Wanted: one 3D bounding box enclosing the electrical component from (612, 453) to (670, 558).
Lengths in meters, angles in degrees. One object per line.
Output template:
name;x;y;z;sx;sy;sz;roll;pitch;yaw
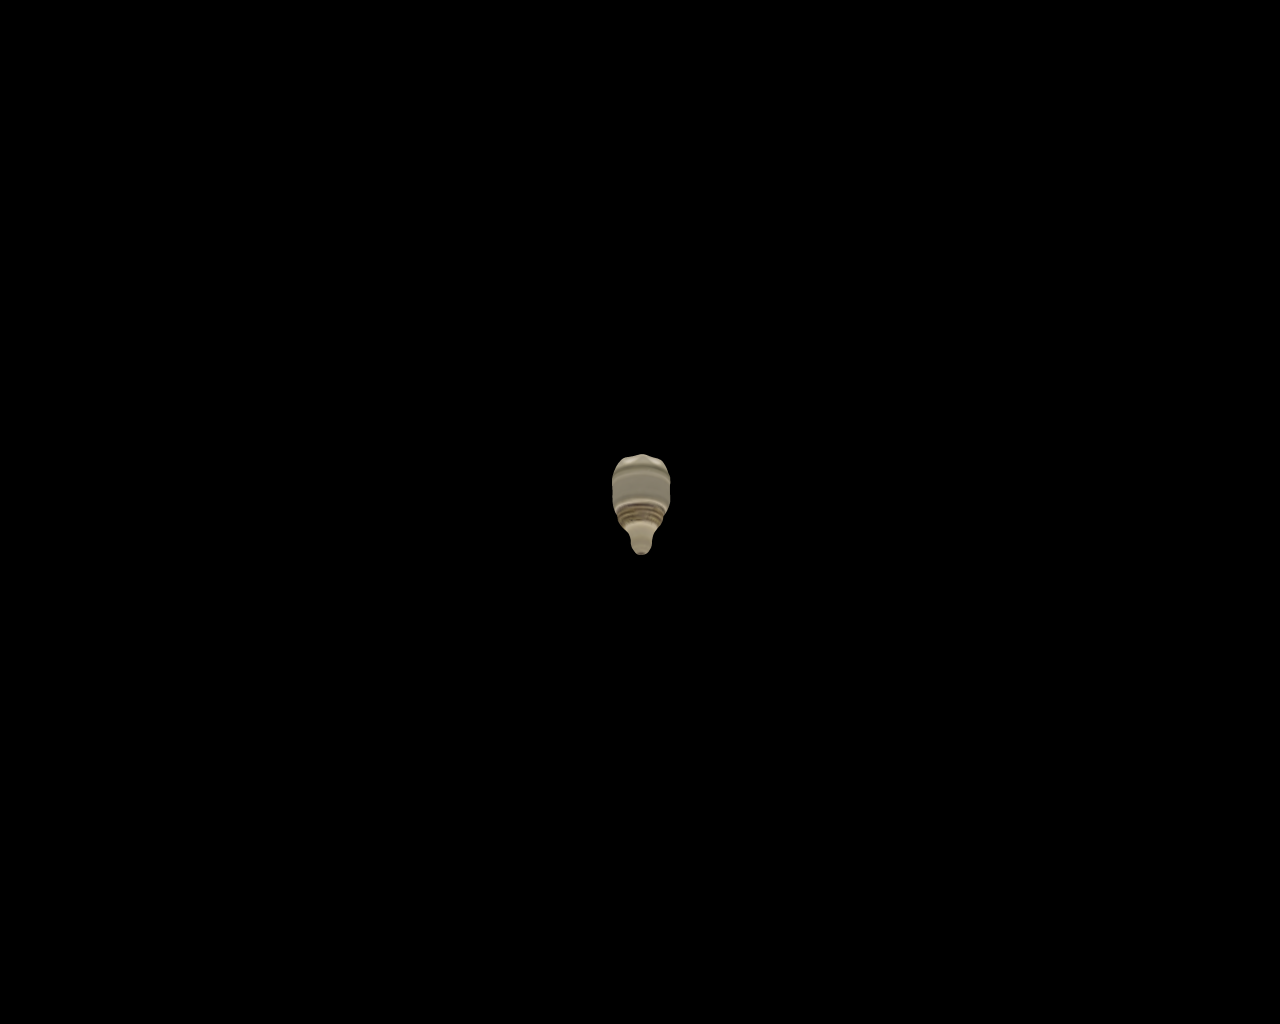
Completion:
electrical component;0.001;-0.003;0.650;0.035;0.061;0.035;0;-24;0
